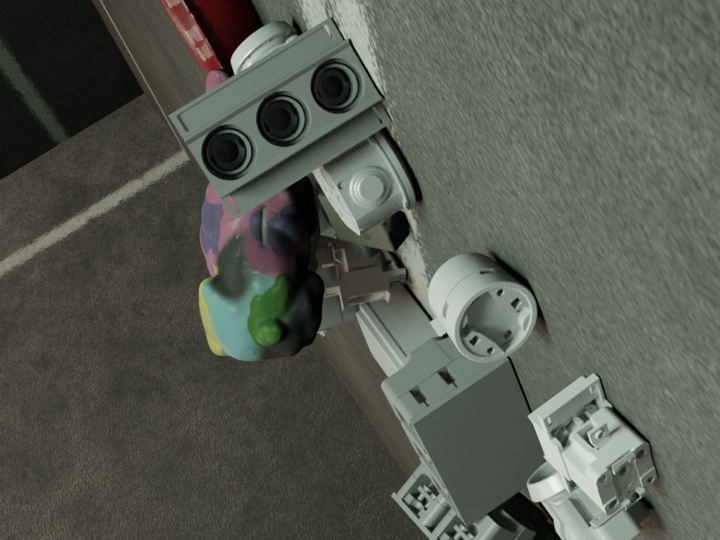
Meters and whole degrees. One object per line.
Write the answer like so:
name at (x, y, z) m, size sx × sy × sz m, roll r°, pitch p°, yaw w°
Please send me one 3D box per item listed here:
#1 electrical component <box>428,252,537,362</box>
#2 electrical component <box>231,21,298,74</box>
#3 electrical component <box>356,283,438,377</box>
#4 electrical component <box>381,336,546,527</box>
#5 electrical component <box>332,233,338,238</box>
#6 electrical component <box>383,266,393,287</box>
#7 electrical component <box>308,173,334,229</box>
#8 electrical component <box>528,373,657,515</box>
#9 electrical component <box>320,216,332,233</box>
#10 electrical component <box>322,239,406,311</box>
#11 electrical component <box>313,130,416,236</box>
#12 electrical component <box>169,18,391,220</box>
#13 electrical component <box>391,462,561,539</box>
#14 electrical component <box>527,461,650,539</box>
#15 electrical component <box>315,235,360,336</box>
electrical component at (0.073, 0.021, 0.659) m, size 0.055 × 0.055 × 0.047 m, roll 62°, pitch 175°, yaw -33°
electrical component at (-0.059, -0.148, 0.804) m, size 0.057 × 0.058 × 0.078 m, roll 53°, pitch 172°, yaw 6°
electrical component at (0.053, 0.084, 1.059) m, size 0.108 × 0.056 × 0.108 m, roll 53°, pitch 172°, yaw 28°
electrical component at (0.087, 0.125, 0.871) m, size 0.061 × 0.089 × 0.150 m, roll 49°, pitch 169°, yaw 48°
electrical component at (-0.016, -0.025, 1.137) m, size 0.035 × 0.035 × 0.061 m, roll 57°, pitch 176°, yaw -2°
electrical component at (0.012, 0.019, 1.100) m, size 0.066 × 0.048 × 0.055 m, roll 52°, pitch 164°, yaw 37°
electrical component at (-0.029, -0.072, 0.979) m, size 0.081 × 0.043 × 0.043 m, roll 51°, pitch 171°, yaw 39°
electrical component at (0.138, 0.105, 0.633) m, size 0.064 × 0.042 × 0.081 m, roll 47°, pitch 169°, yaw 46°
electrical component at (-0.078, -0.063, 1.075) m, size 0.057 × 0.113 × 0.078 m, roll 56°, pitch 173°, yaw 30°
electrical component at (0.000, 0.000, 1.005) m, size 0.042 × 0.081 × 0.063 m, roll 96°, pitch 163°, yaw -78°
electrical component at (0.000, -0.068, 0.768) m, size 0.080 × 0.051 × 0.080 m, roll 56°, pitch 173°, yaw 10°
electrical component at (-0.053, -0.100, 0.711) m, size 0.078 × 0.121 × 0.063 m, roll 59°, pitch 175°, yaw -12°
electrical component at (0.129, 0.241, 0.991) m, size 0.186 × 0.060 × 0.105 m, roll 35°, pitch -175°, yaw -45°
electrical component at (0.147, 0.148, 0.704) m, size 0.057 × 0.058 × 0.078 m, roll 54°, pitch 173°, yaw 3°
electrical component at (-0.038, 0.017, 1.064) m, size 0.062 × 0.061 × 0.096 m, roll 16°, pitch 122°, yaw 61°
